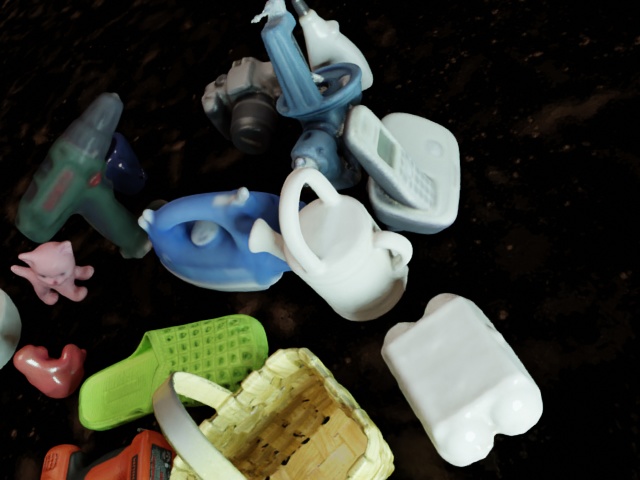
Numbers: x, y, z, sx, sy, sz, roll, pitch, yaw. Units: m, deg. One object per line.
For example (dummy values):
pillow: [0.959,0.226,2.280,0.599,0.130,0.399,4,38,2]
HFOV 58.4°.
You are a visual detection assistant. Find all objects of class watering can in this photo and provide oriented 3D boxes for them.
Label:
watering can: [0.005,0.004,0.601,0.172,0.195,0.101,-20,51,19]

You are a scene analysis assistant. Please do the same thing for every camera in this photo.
camera: [-0.117,-0.202,0.881,0.143,0.101,0.137,-14,53,23]

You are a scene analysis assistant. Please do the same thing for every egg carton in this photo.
egg carton: [0.127,0.123,0.529,0.107,0.070,0.150,-37,48,5]

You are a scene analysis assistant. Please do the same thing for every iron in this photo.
iron: [-0.151,-0.012,0.744,0.257,0.142,0.118,-7,57,28]

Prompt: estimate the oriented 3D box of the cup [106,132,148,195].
cup: [-0.328,-0.116,0.957,0.117,0.095,0.092,24,74,40]

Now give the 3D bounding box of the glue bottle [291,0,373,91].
glue bottle: [0.008,-0.271,0.802,0.078,0.174,0.037,-19,51,20]

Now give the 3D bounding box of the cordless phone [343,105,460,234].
cordless phone: [0.086,-0.103,0.630,0.094,0.186,0.147,-10,55,26]

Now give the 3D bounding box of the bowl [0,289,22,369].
bowl: [-0.533,0.161,0.908,0.167,0.075,0.167,-16,53,22]

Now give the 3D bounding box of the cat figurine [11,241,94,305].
cat figurine: [-0.421,0.044,0.889,0.127,0.118,0.067,-11,55,26]

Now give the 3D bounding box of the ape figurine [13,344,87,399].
ape figurine: [-0.377,0.174,0.791,0.077,0.092,0.076,-16,52,22]

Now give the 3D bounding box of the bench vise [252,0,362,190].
bench vise: [-0.005,-0.178,0.714,0.121,0.220,0.207,-23,50,17]

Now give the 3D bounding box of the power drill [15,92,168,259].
power drill: [-0.314,-0.072,0.840,0.230,0.209,0.075,-49,48,-6]
